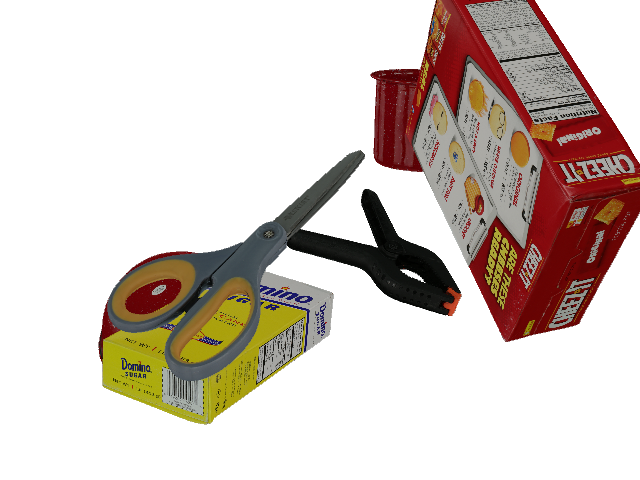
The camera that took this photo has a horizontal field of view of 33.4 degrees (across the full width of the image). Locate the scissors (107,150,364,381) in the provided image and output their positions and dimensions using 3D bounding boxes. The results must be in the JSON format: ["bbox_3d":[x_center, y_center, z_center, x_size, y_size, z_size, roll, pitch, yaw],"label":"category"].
[{"bbox_3d":[-0.051,0.001,0.628,0.096,0.016,0.201,12,45,17],"label":"scissors"}]

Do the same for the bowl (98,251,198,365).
[{"bbox_3d":[-0.142,0.062,1.001,0.162,0.162,0.055,0,-44,21],"label":"bowl"}]

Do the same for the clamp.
[{"bbox_3d":[0.070,0.021,1.249,0.164,0.036,0.210,-22,51,-39],"label":"clamp"}]

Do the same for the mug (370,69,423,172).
[{"bbox_3d":[0.102,-0.109,0.968,0.117,0.081,0.093,2,16,2],"label":"mug"}]

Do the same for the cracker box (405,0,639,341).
[{"bbox_3d":[0.139,-0.062,0.772,0.072,0.214,0.164,-12,-35,-16],"label":"cracker box"}]

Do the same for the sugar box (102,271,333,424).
[{"bbox_3d":[-0.072,0.072,0.800,0.093,0.048,0.175,16,26,25],"label":"sugar box"}]
